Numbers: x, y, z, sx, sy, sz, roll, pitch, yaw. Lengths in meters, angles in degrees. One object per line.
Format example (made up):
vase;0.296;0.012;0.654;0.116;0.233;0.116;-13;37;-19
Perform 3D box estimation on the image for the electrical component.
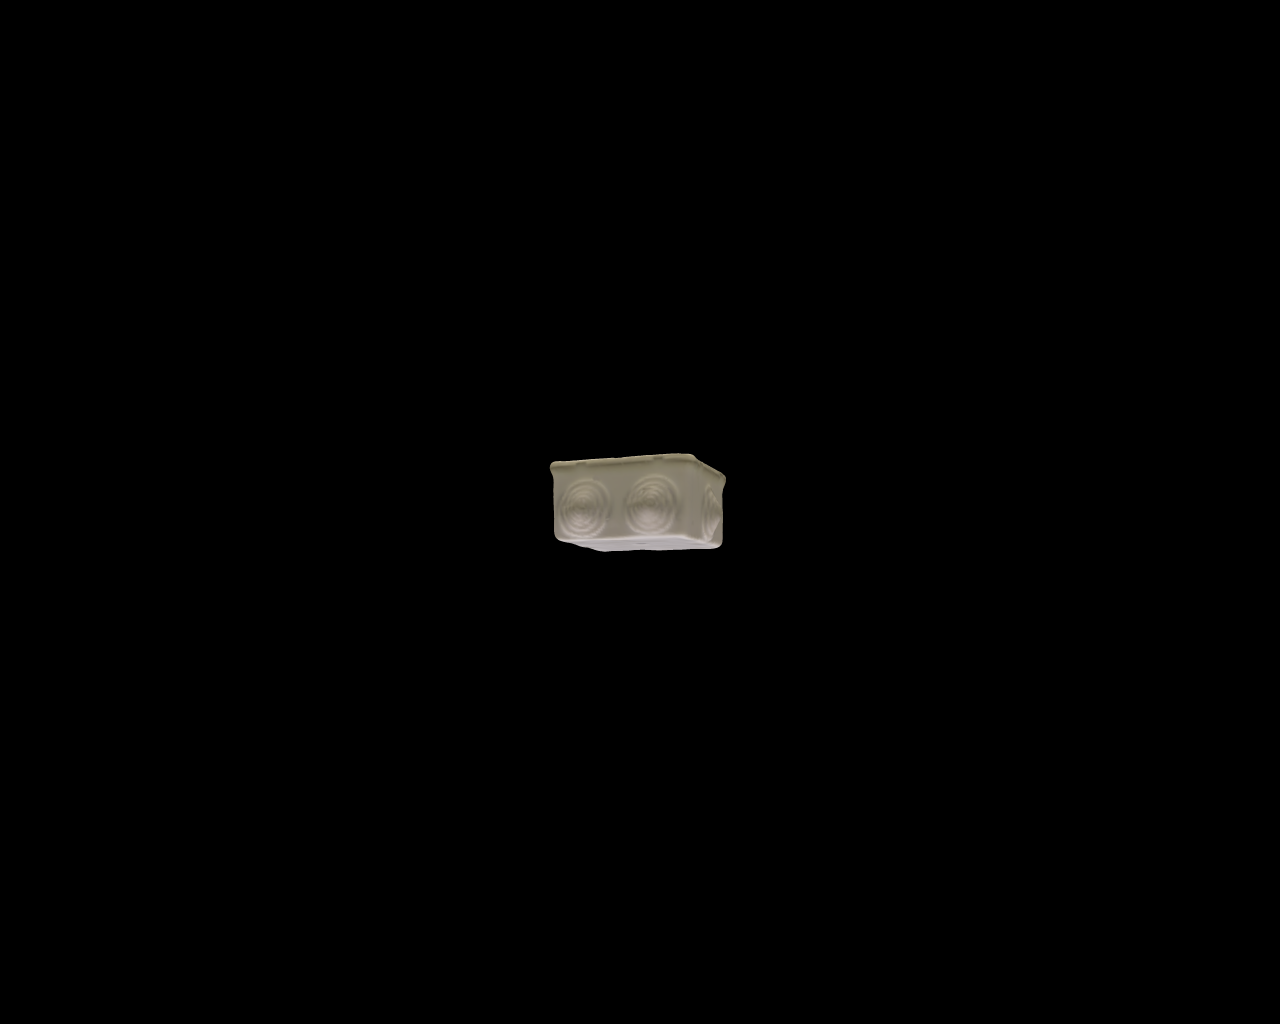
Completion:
electrical component;0.001;-0.003;0.650;0.100;0.048;0.099;-2;-7;18
